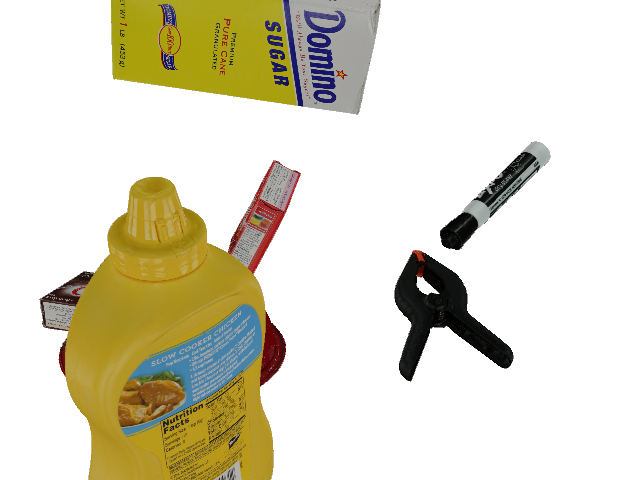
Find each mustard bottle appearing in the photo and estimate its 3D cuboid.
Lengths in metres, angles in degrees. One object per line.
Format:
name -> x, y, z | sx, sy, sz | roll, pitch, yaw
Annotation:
mustard bottle -> -0.067, 0.057, 0.481 | 0.096, 0.192, 0.058 | -28, 43, -34

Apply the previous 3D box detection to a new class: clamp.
clamp -> 0.135, 0.079, 1.140 | 0.120, 0.171, 0.039 | 4, -44, -9

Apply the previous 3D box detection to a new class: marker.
marker -> 0.125, -0.032, 0.767 | 0.121, 0.020, 0.020 | -42, 24, -31

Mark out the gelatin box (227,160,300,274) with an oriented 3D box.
gelatin box -> -0.051, -0.020, 0.934 | 0.030, 0.073, 0.089 | 27, 28, -6

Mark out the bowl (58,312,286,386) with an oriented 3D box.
bowl -> -0.104, 0.055, 0.756 | 0.162, 0.055, 0.162 | 2, 23, -1

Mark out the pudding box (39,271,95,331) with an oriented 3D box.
pudding box -> -0.231, 0.070, 1.155 | 0.114, 0.039, 0.090 | 4, 18, 19

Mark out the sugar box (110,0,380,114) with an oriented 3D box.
sugar box -> -0.052, -0.143, 0.728 | 0.176, 0.048, 0.093 | 9, -41, -1
